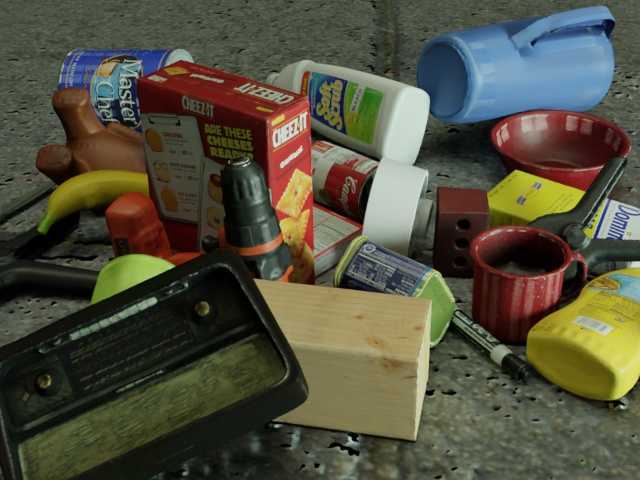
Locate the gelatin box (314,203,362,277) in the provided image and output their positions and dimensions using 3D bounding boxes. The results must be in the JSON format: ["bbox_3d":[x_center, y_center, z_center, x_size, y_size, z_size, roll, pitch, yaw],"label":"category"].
[{"bbox_3d":[-0.008,0.001,1.128,0.073,0.030,0.089,25,40,33],"label":"gelatin box"}]

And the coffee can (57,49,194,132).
[{"bbox_3d":[-0.230,-0.179,1.291,0.140,0.103,0.102,3,31,15],"label":"coffee can"}]

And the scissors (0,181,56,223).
[{"bbox_3d":[-0.384,-0.026,1.194,0.096,0.016,0.201,9,32,15],"label":"scissors"}]

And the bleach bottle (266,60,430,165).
[{"bbox_3d":[0.021,-0.169,1.357,0.251,0.102,0.067,22,10,42],"label":"bleach bottle"}]

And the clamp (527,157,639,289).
[{"bbox_3d":[0.264,0.006,1.055,0.171,0.039,0.120,-36,56,6],"label":"clamp"}]

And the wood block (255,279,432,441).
[{"bbox_3d":[-0.013,0.097,0.915,0.206,0.091,0.090,6,32,11],"label":"wood block"}]

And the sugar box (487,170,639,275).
[{"bbox_3d":[0.265,-0.017,1.137,0.176,0.048,0.093,19,38,31],"label":"sugar box"}]

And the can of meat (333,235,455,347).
[{"bbox_3d":[0.071,0.049,0.984,0.084,0.102,0.057,24,75,30],"label":"can of meat"}]

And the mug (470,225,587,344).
[{"bbox_3d":[0.197,0.041,1.008,0.117,0.081,0.093,-10,33,-15],"label":"mug"}]

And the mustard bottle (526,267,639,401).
[{"bbox_3d":[0.278,0.072,0.979,0.096,0.058,0.191,21,38,37],"label":"mustard bottle"}]

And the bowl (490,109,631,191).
[{"bbox_3d":[0.279,-0.097,1.256,0.162,0.055,0.162,-1,31,0],"label":"bowl"}]

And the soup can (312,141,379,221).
[{"bbox_3d":[0.028,-0.066,1.201,0.102,0.068,0.068,25,40,36],"label":"soup can"}]

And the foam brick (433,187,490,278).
[{"bbox_3d":[0.144,-0.008,1.094,0.053,0.078,0.051,2,30,4],"label":"foam brick"}]

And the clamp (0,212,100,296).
[{"bbox_3d":[-0.322,0.022,1.095,0.209,0.036,0.165,-7,30,-18],"label":"clamp"}]

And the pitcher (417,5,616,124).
[{"bbox_3d":[0.247,-0.219,1.329,0.242,0.149,0.145,-13,25,-35],"label":"pitcher"}]

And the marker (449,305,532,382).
[{"bbox_3d":[0.152,0.094,0.984,0.020,0.020,0.121,-18,35,-26],"label":"marker"}]

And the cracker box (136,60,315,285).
[{"bbox_3d":[-0.088,-0.053,1.042,0.164,0.214,0.072,20,38,31],"label":"cracker box"}]

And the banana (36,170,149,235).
[{"bbox_3d":[-0.204,-0.040,1.142,0.197,0.069,0.037,-1,2,-20],"label":"banana"}]

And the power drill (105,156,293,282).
[{"bbox_3d":[-0.113,0.002,1.002,0.188,0.184,0.057,10,31,34],"label":"power drill"}]
